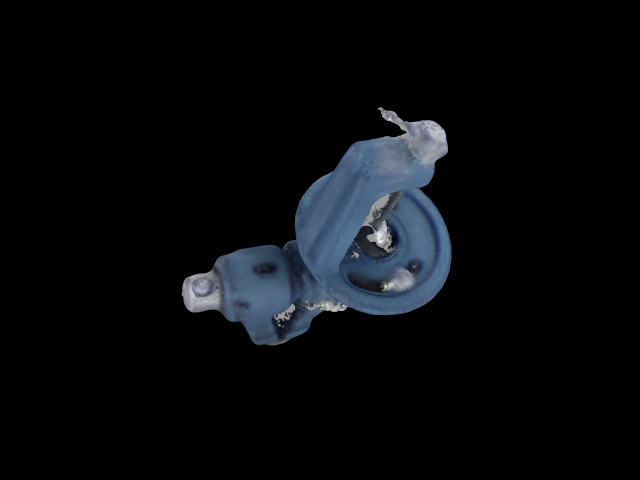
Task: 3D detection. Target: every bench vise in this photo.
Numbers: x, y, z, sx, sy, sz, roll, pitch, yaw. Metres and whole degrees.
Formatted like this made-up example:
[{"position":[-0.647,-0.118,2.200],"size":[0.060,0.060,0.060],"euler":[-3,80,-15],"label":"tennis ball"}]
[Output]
[{"position":[0.011,0.010,0.396],"size":[0.207,0.220,0.121],"euler":[-34,71,-13],"label":"bench vise"}]
